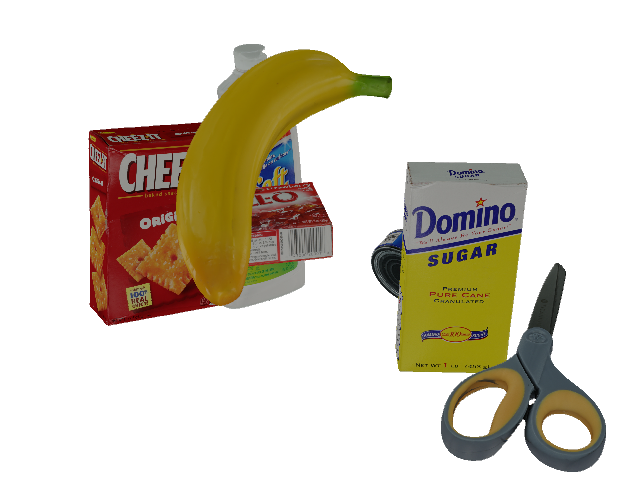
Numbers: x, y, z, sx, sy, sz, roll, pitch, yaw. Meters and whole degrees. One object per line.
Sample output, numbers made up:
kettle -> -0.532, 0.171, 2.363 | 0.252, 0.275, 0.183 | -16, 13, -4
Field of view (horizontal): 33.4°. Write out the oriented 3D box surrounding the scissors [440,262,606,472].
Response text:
scissors -> 0.142, 0.072, 0.627 | 0.096, 0.016, 0.201 | 20, 37, 29

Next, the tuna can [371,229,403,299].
tuna can -> 0.101, 0.031, 1.225 | 0.086, 0.086, 0.033 | 0, 36, 47

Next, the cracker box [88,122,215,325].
cracker box -> -0.178, -0.021, 1.224 | 0.163, 0.214, 0.072 | -8, 25, -30

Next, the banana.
banana -> -0.029, -0.047, 0.533 | 0.070, 0.037, 0.197 | 19, 46, 16

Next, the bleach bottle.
bleach bottle -> -0.068, -0.064, 1.038 | 0.102, 0.251, 0.068 | -16, 29, -26

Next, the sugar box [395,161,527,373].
sugar box -> 0.112, 0.024, 0.870 | 0.093, 0.176, 0.048 | 0, 29, 0

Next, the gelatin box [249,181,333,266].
gelatin box -> -0.041, -0.012, 0.750 | 0.089, 0.030, 0.073 | -6, 27, -9
